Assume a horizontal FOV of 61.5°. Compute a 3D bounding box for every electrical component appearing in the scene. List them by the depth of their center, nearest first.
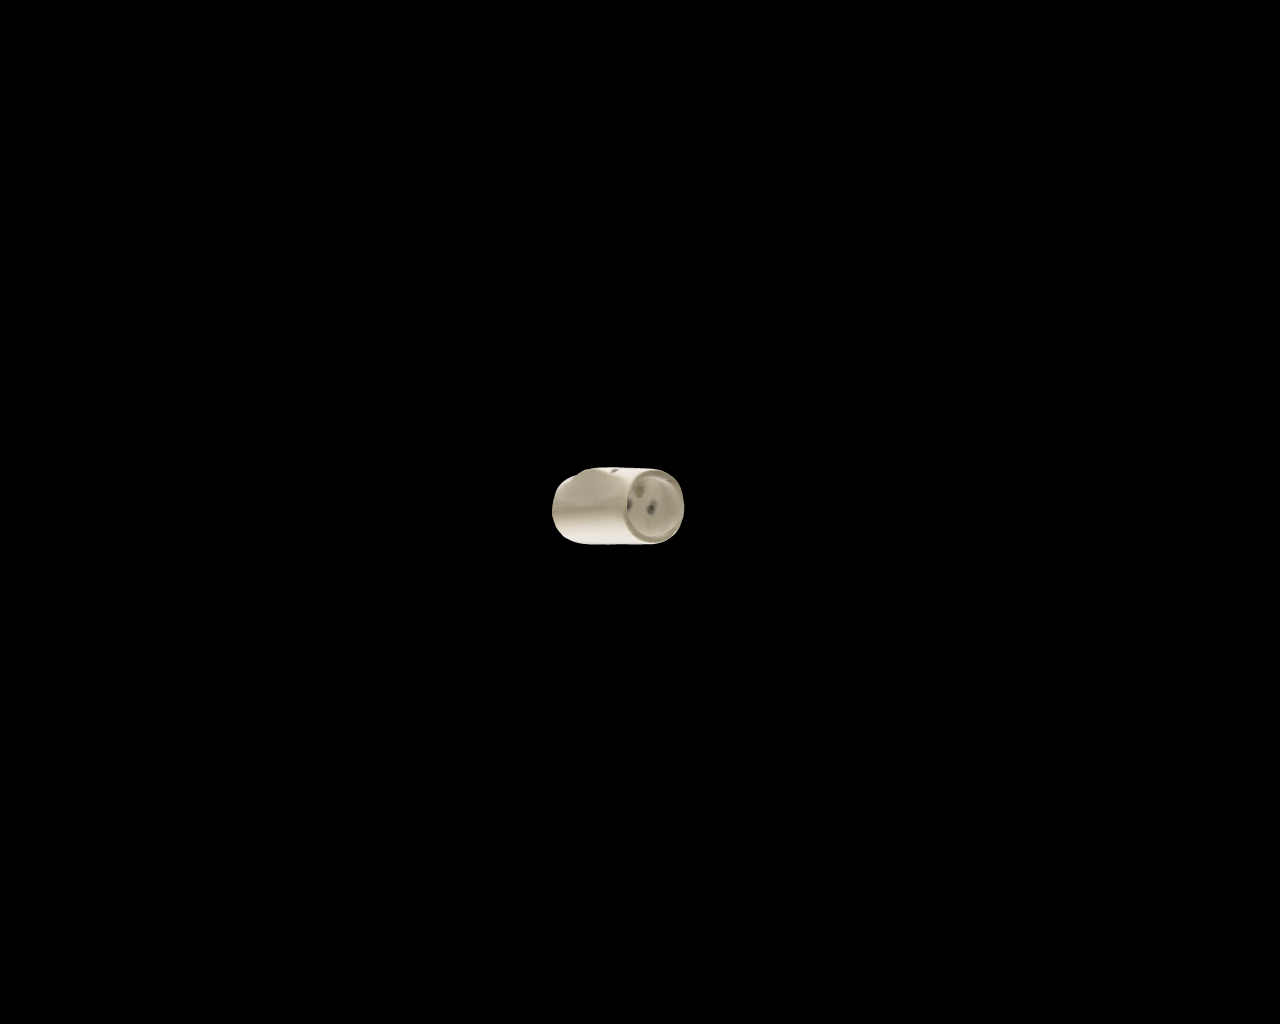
[{"bbox_3d":[0.001,-0.003,0.650,0.079,0.043,0.077,2,-3,-36],"label":"electrical component"}]
